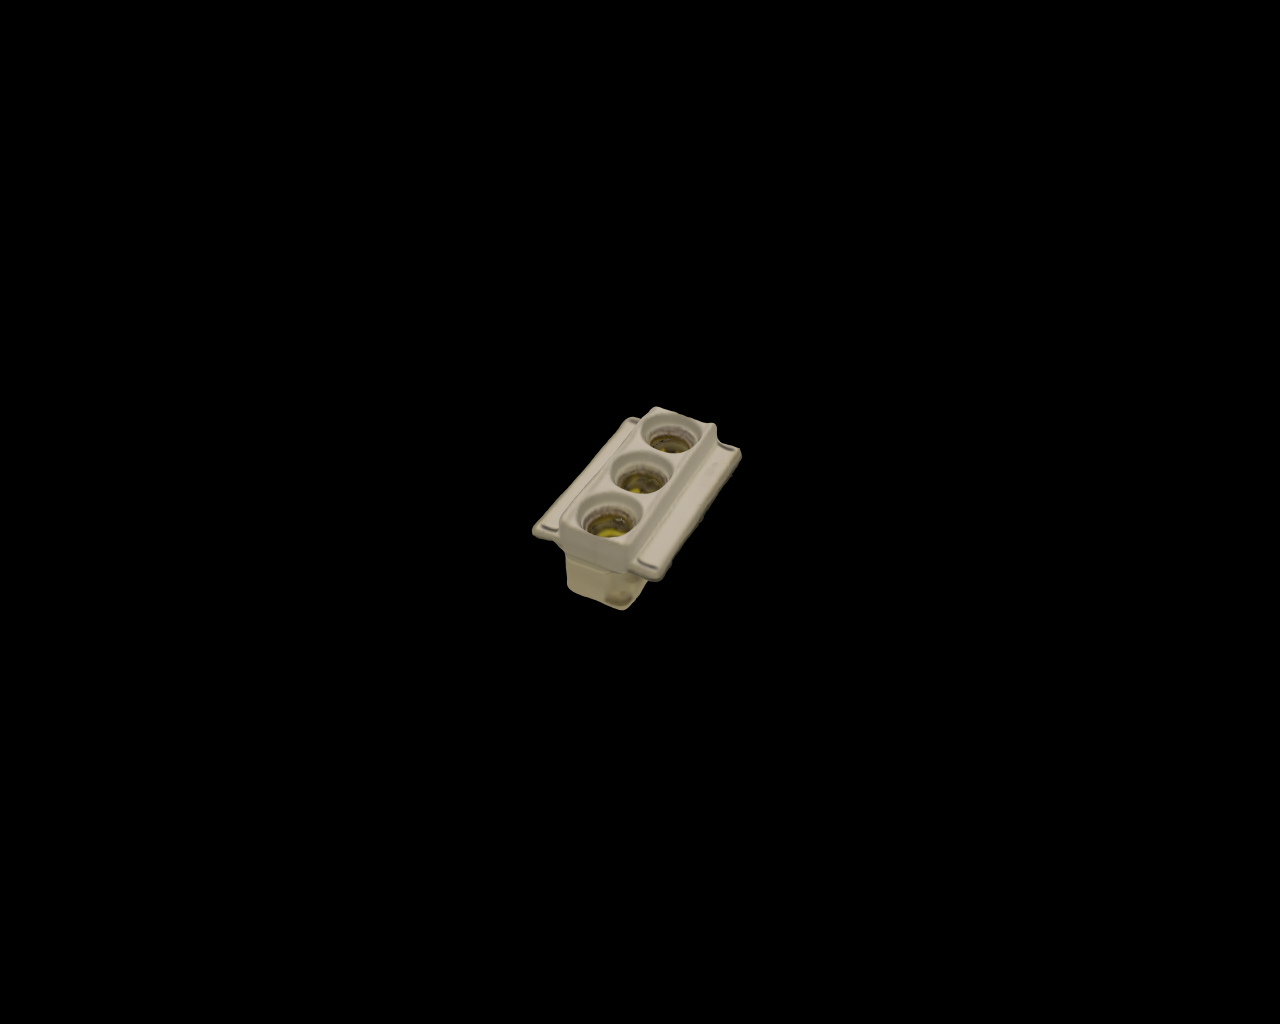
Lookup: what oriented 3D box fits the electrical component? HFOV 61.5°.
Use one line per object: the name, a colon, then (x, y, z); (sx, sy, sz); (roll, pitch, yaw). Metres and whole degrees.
electrical component: (0.001, -0.003, 0.650); (0.079, 0.063, 0.121); (19, 46, 19)
